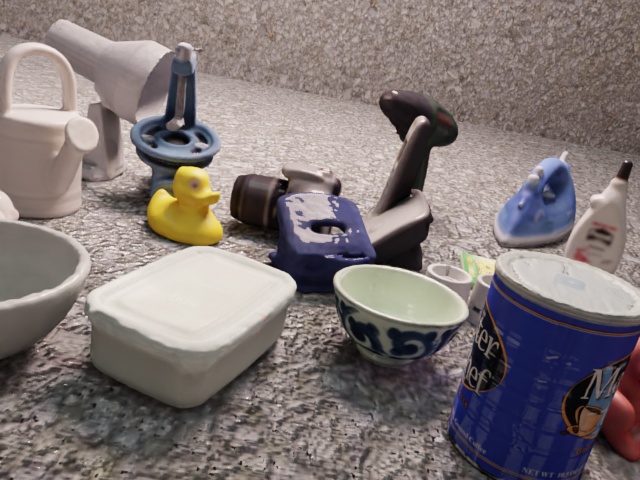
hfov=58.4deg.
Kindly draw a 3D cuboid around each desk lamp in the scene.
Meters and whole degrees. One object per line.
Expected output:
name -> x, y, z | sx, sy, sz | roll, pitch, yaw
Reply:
desk lamp -> -0.323, -0.200, 0.839 | 0.203, 0.213, 0.118 | 12, 20, 2

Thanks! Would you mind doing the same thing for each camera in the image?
camera -> -0.043, -0.060, 0.774 | 0.136, 0.101, 0.143 | 12, 20, 3

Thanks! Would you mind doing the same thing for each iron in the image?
iron -> 0.376, -0.077, 0.985 | 0.118, 0.141, 0.259 | 22, 23, 29

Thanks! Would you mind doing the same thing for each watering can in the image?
watering can -> -0.326, -0.130, 0.676 | 0.172, 0.194, 0.101 | 15, 20, 10

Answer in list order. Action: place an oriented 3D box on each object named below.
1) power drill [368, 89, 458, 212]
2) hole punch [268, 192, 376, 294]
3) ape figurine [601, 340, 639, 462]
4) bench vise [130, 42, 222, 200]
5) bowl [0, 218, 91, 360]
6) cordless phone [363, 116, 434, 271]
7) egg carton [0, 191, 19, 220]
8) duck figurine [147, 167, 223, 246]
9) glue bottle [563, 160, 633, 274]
power drill -> 0.142, -0.129, 0.902 | 0.075, 0.208, 0.230 | 23, 23, 29
hole punch -> 0.006, 0.002, 0.646 | 0.109, 0.091, 0.100 | 2, 22, -24
ape figurine -> 0.257, 0.118, 0.465 | 0.078, 0.092, 0.076 | 6, 20, -13
bench vise -> -0.210, -0.170, 0.808 | 0.122, 0.220, 0.206 | -1, 23, -29
bowl -> -0.258, 0.044, 0.417 | 0.167, 0.075, 0.167 | 10, 20, -3
cordless phone -> 0.107, -0.066, 0.747 | 0.094, 0.185, 0.147 | 10, 20, -3
egg carton -> -0.360, -0.012, 0.521 | 0.151, 0.069, 0.107 | 2, 22, -24
duck figurine -> -0.163, -0.049, 0.702 | 0.104, 0.086, 0.078 | 21, 22, 26
glue bottle -> 0.423, -0.034, 0.846 | 0.078, 0.173, 0.037 | 17, 21, 15
